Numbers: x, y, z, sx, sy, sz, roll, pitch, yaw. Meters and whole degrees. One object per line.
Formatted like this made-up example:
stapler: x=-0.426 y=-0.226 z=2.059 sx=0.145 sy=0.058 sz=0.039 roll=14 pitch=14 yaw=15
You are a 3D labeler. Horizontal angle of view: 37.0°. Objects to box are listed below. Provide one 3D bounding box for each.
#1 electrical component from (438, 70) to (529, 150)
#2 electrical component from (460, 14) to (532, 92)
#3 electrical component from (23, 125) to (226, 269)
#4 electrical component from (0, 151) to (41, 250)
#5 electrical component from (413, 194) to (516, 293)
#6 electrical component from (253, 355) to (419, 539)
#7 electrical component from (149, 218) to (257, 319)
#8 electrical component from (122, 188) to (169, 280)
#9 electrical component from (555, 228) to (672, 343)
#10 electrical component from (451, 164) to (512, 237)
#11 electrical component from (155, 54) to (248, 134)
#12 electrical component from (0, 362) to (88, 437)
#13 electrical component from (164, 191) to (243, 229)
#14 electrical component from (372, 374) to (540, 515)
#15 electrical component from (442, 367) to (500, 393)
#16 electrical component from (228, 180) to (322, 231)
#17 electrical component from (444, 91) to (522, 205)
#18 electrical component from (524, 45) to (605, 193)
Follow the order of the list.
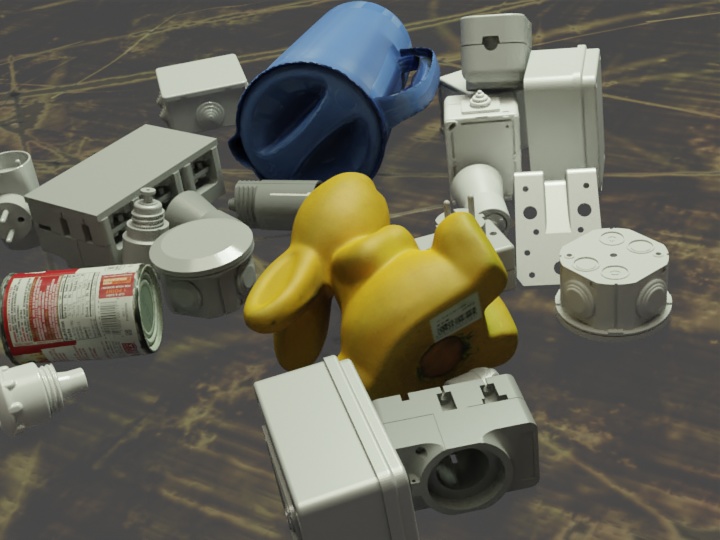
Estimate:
electrical component: x=0.123 y=-0.146 z=1.004 sx=0.061 sy=0.061 sz=0.096 roll=-22 pitch=35 yaw=-21
electrical component: x=0.119 y=-0.186 z=0.930 sx=0.054 sy=0.059 sz=0.095 roll=0 pitch=7 yaw=14
electrical component: x=-0.200 y=-0.063 z=0.939 sx=0.089 sy=0.061 sz=0.150 roll=15 pitch=38 yaw=31
electrical component: x=-0.299 y=-0.051 z=0.927 sx=0.044 sy=0.077 sz=0.079 roll=-8 pitch=32 yaw=-1
electrical component: x=0.076 y=-0.020 z=0.798 sx=0.066 sy=0.076 sz=0.047 roll=-15 pitch=33 yaw=-11
electrical component: x=-0.011 y=0.120 z=0.563 sx=0.056 sy=0.108 sz=0.108 roll=-16 pitch=33 yaw=-9
electrical component: x=-0.120 y=-0.003 z=0.836 sx=0.080 sy=0.051 sz=0.080 roll=-6 pitch=32 yaw=4
electrical component: x=-0.171 y=-0.027 z=0.867 sx=0.040 sy=0.078 sz=0.040 roll=4 pitch=22 yaw=-2
electrical component: x=0.177 y=0.011 z=0.751 sx=0.080 sy=0.051 sz=0.080 roll=-5 pitch=32 yaw=3
electrical component: x=0.101 y=-0.051 z=0.878 sx=0.044 sy=0.044 sz=0.065 roll=-8 pitch=37 yaw=-1
electrical component: x=-0.165 y=-0.184 z=1.137 sx=0.100 sy=0.048 sz=0.099 roll=-13 pitch=32 yaw=-9
electrical component: x=-0.217 y=0.083 z=0.728 sx=0.062 sy=0.048 sz=0.048 roll=-15 pitch=32 yaw=-25
electrical component: x=-0.127 y=-0.036 z=0.901 sx=0.065 sy=0.044 sz=0.044 roll=27 pitch=45 yaw=36
electrical component: x=0.056 y=0.104 z=0.629 sx=0.089 sy=0.050 sz=0.055 roll=-11 pitch=32 yaw=-4
electrical component: x=0.061 y=0.085 z=0.674 sx=0.061 sy=0.035 sz=0.035 roll=-20 pitch=34 yaw=-15
electrical component: x=-0.073 y=-0.055 z=0.917 sx=0.081 sy=0.043 sz=0.043 roll=2 pitch=33 yaw=15
electrical component: x=0.105 y=-0.112 z=0.920 sx=0.062 sy=0.096 sz=0.061 roll=-4 pitch=32 yaw=7
electrical component: x=0.175 y=-0.125 z=0.911 sx=0.057 sy=0.113 sz=0.078 roll=-1 pitch=32 yaw=16
